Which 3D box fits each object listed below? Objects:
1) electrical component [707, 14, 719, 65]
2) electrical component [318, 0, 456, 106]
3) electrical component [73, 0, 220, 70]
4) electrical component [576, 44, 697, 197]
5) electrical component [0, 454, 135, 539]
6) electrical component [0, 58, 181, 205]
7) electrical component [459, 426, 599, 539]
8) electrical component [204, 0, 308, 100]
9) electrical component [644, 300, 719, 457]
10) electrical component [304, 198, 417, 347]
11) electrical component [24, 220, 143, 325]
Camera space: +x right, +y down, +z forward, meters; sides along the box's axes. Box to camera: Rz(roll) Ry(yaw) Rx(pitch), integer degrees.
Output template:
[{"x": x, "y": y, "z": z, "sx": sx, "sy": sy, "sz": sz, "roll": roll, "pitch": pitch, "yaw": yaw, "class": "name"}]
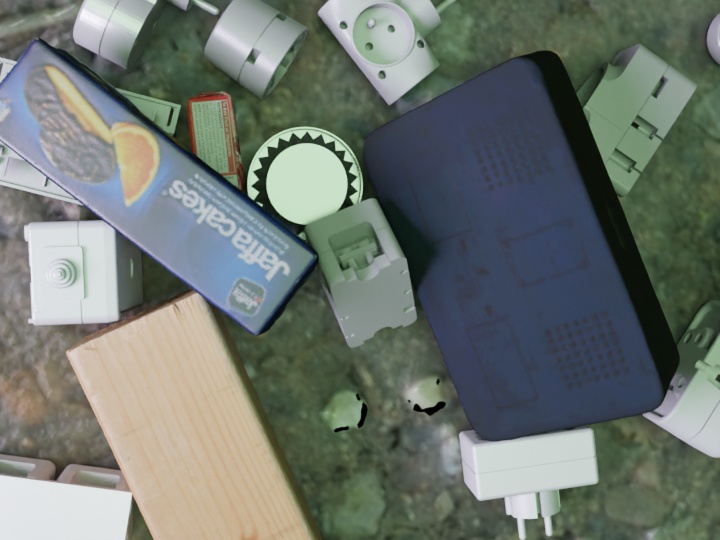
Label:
[{"x": 0.266, "y": -0.160, "z": 0.727, "sx": 0.045, "sy": 0.055, "sz": 0.045, "roll": 0, "pitch": 93, "yaw": -6, "class": "electrical component"}, {"x": 0.027, "y": -0.163, "z": 0.709, "sx": 0.079, "sy": 0.044, "sz": 0.077, "roll": -39, "pitch": 96, "yaw": -2, "class": "electrical component"}, {"x": -0.119, "y": -0.190, "z": 0.689, "sx": 0.074, "sy": 0.052, "sz": 0.138, "roll": 27, "pitch": 90, "yaw": -7, "class": "electrical component"}, {"x": 0.172, "y": -0.101, "z": 0.724, "sx": 0.056, "sy": 0.050, "sz": 0.089, "roll": 33, "pitch": 90, "yaw": -7, "class": "electrical component"}, {"x": -0.212, "y": 0.221, "z": 0.698, "sx": 0.105, "sy": 0.060, "sz": 0.186, "roll": 9, "pitch": 92, "yaw": -6, "class": "electrical component"}, {"x": -0.184, "y": -0.083, "z": 0.683, "sx": 0.121, "sy": 0.063, "sz": 0.078, "roll": 14, "pitch": 92, "yaw": -6, "class": "electrical component"}, {"x": 0.116, "y": 0.146, "z": 0.733, "sx": 0.083, "sy": 0.047, "sz": 0.075, "roll": -7, "pitch": 94, "yaw": -5, "class": "electrical component"}, {"x": -0.068, "y": -0.146, "z": 0.696, "sx": 0.047, "sy": 0.055, "sz": 0.055, "roll": 33, "pitch": 89, "yaw": -3, "class": "electrical component"}, {"x": 0.248, "y": 0.077, "z": 0.739, "sx": 0.059, "sy": 0.054, "sz": 0.095, "roll": 32, "pitch": 90, "yaw": -6, "class": "electrical component"}, {"x": 0.000, "y": 0.000, "z": 0.689, "sx": 0.050, "sy": 0.089, "sz": 0.055, "roll": -22, "pitch": 60, "yaw": -4, "class": "electrical component"}, {"x": -0.171, "y": 0.000, "z": 0.672, "sx": 0.061, "sy": 0.096, "sz": 0.061, "roll": -2, "pitch": 93, "yaw": -6, "class": "electrical component"}]
